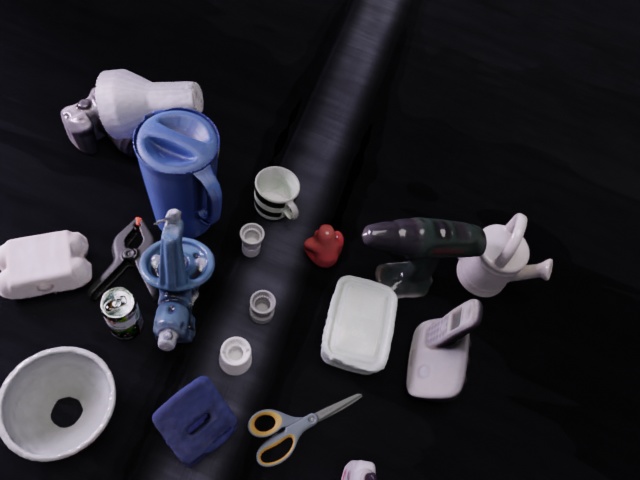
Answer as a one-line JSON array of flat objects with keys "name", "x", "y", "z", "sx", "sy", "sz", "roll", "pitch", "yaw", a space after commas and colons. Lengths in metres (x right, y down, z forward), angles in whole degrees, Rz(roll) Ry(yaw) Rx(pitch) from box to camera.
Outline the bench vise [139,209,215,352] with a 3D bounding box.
[{"name": "bench vise", "x": -0.222, "y": 0.062, "z": 0.917, "sx": 0.122, "sy": 0.220, "sz": 0.207, "roll": -12, "pitch": 64, "yaw": -16}]

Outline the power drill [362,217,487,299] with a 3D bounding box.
[{"name": "power drill", "x": 0.166, "y": 0.029, "z": 1.010, "sx": 0.230, "sy": 0.208, "sz": 0.075, "roll": -5, "pitch": 62, "yaw": -12}]

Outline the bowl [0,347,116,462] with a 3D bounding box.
[{"name": "bowl", "x": -0.389, "y": 0.251, "z": 0.865, "sx": 0.167, "sy": 0.075, "sz": 0.167, "roll": 4, "pitch": 60, "yaw": -7}]

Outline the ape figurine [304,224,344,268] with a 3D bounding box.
[{"name": "ape figurine", "x": 0.010, "y": 0.004, "z": 1.064, "sx": 0.078, "sy": 0.092, "sz": 0.076, "roll": 2, "pitch": 60, "yaw": -8}]

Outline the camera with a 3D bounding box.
[{"name": "camera", "x": -0.406, "y": -0.226, "z": 1.116, "sx": 0.143, "sy": 0.101, "sz": 0.136, "roll": -36, "pitch": 72, "yaw": -25}]

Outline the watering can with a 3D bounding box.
[{"name": "watering can", "x": 0.338, "y": 0.023, "z": 1.052, "sx": 0.173, "sy": 0.194, "sz": 0.101, "roll": 8, "pitch": 60, "yaw": -5}]

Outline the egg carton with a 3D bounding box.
[{"name": "egg carton", "x": -0.467, "y": 0.044, "z": 0.972, "sx": 0.150, "sy": 0.069, "sz": 0.107, "roll": -12, "pitch": 64, "yaw": -16}]

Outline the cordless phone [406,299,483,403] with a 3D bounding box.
[{"name": "cordless phone", "x": 0.213, "y": 0.182, "z": 0.945, "sx": 0.094, "sy": 0.185, "sz": 0.147, "roll": 13, "pitch": 60, "yaw": -2}]

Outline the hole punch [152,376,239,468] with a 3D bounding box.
[{"name": "hole punch", "x": -0.187, "y": 0.278, "z": 0.877, "sx": 0.109, "sy": 0.091, "sz": 0.101, "roll": -37, "pitch": 73, "yaw": -25}]

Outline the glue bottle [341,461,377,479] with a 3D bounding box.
[{"name": "glue bottle", "x": 0.059, "y": 0.354, "z": 0.829, "sx": 0.037, "sy": 0.173, "sz": 0.078, "roll": 11, "pitch": 60, "yaw": -3}]

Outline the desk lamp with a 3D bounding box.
[{"name": "desk lamp", "x": -0.293, "y": -0.216, "z": 1.065, "sx": 0.203, "sy": 0.213, "sz": 0.118, "roll": 5, "pitch": 60, "yaw": -7}]
